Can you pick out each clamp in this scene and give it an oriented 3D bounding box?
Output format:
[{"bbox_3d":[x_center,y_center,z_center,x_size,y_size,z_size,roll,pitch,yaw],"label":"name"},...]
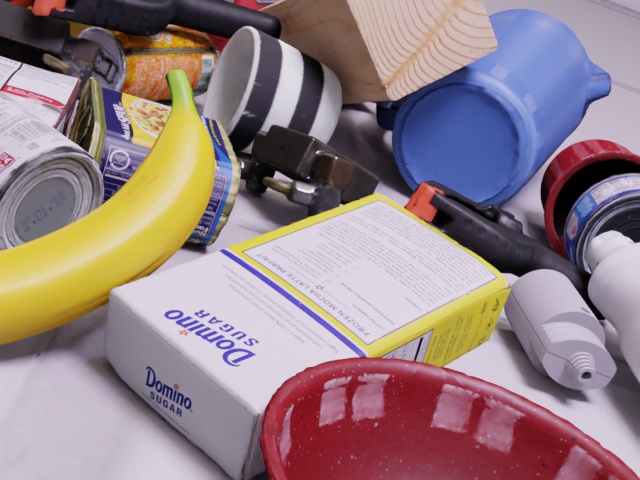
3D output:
[{"bbox_3d":[-0.124,-0.172,0.756,0.164,0.036,0.209,27,22,7],"label":"clamp"},{"bbox_3d":[0.107,-0.005,0.684,0.171,0.039,0.120,26,7,-37],"label":"clamp"}]

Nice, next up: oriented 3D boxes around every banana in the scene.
[{"bbox_3d":[-0.108,0.000,0.457,0.070,0.037,0.197,41,56,12],"label":"banana"}]

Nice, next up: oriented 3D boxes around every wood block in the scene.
[{"bbox_3d":[0.035,-0.158,0.797,0.090,0.090,0.206,-28,14,-14],"label":"wood block"}]

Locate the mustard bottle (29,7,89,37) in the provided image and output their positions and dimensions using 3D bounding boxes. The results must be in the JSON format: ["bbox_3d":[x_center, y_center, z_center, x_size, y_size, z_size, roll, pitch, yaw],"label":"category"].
[{"bbox_3d":[-0.242,-0.208,0.857,0.192,0.058,0.096,30,38,24],"label":"mustard bottle"}]

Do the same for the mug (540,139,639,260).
[{"bbox_3d":[0.216,-0.019,0.793,0.117,0.093,0.081,50,14,-10],"label":"mug"}]

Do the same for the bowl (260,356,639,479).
[{"bbox_3d":[0.048,0.108,0.380,0.162,0.055,0.162,17,22,-8],"label":"bowl"}]

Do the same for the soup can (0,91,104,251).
[{"bbox_3d":[-0.162,-0.037,0.518,0.102,0.068,0.068,33,25,28],"label":"soup can"}]

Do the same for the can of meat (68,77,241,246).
[{"bbox_3d":[-0.097,-0.043,0.605,0.083,0.057,0.102,14,23,-21],"label":"can of meat"}]

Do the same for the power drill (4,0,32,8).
[{"bbox_3d":[-0.283,-0.218,0.781,0.184,0.057,0.188,-25,47,-4],"label":"power drill"}]

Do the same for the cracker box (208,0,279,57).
[{"bbox_3d":[-0.001,-0.238,0.925,0.163,0.214,0.072,6,14,-28],"label":"cracker box"}]

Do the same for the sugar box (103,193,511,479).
[{"bbox_3d":[-0.001,0.036,0.486,0.093,0.048,0.175,35,39,31],"label":"sugar box"}]

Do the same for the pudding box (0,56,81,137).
[{"bbox_3d":[-0.194,-0.077,0.625,0.090,0.039,0.113,15,20,-11],"label":"pudding box"}]

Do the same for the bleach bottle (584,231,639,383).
[{"bbox_3d":[0.210,0.071,0.569,0.102,0.068,0.251,12,27,-27],"label":"bleach bottle"}]

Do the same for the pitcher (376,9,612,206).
[{"bbox_3d":[0.131,-0.105,0.870,0.145,0.149,0.242,45,28,1],"label":"pitcher"}]

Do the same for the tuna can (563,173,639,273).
[{"bbox_3d":[0.213,0.000,0.731,0.086,0.086,0.033,17,24,-8],"label":"tuna can"}]
